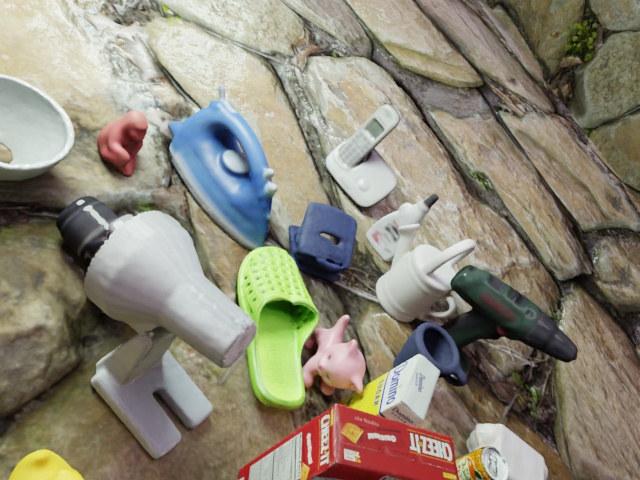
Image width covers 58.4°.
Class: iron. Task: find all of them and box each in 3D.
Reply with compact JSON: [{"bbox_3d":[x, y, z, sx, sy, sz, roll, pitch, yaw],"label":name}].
[{"bbox_3d":[-0.132,-0.118,0.925,0.119,0.141,0.258,-19,69,-49],"label":"iron"}]

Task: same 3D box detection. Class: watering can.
[{"bbox_3d":[0.190,0.051,1.016,0.173,0.193,0.101,45,38,2],"label":"watering can"}]

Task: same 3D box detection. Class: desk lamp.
[{"bbox_3d":[-0.170,0.101,0.634,0.203,0.213,0.118,48,38,5],"label":"desk lamp"}]

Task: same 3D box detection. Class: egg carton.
[{"bbox_3d":[0.303,0.371,0.928,0.150,0.069,0.107,38,38,-8],"label":"egg carton"}]

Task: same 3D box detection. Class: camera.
[{"bbox_3d":[-0.256,-0.002,0.742,0.137,0.100,0.143,46,38,2],"label":"camera"}]

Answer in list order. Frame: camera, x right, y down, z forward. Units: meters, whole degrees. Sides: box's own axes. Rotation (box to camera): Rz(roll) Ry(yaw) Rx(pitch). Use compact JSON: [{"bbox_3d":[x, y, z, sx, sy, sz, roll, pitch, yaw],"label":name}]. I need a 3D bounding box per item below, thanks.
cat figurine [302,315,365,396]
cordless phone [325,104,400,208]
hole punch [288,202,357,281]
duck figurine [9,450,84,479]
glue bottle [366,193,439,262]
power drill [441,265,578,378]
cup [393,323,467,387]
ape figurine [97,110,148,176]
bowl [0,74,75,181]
[{"bbox_3d":[0.027,0.168,0.826,0.067,0.117,0.128,26,41,-21],"label":"cat figurine"},{"bbox_3d":[0.112,-0.168,1.153,0.147,0.184,0.094,49,38,7],"label":"cordless phone"},{"bbox_3d":[0.009,0.004,0.981,0.109,0.091,0.101,20,44,-27],"label":"hole punch"},{"bbox_3d":[-0.248,0.243,0.538,0.078,0.086,0.104,-9,62,-46],"label":"duck figurine"},{"bbox_3d":[0.163,-0.033,1.087,0.078,0.172,0.037,51,39,9],"label":"glue bottle"},{"bbox_3d":[0.292,0.161,0.996,0.229,0.208,0.076,46,38,2],"label":"power drill"},{"bbox_3d":[0.176,0.206,0.944,0.118,0.094,0.092,47,38,4],"label":"cup"},{"bbox_3d":[-0.288,-0.155,0.860,0.076,0.092,0.078,45,38,0],"label":"ape figurine"},{"bbox_3d":[-0.414,-0.134,0.741,0.168,0.074,0.167,24,42,-24],"label":"bowl"}]
